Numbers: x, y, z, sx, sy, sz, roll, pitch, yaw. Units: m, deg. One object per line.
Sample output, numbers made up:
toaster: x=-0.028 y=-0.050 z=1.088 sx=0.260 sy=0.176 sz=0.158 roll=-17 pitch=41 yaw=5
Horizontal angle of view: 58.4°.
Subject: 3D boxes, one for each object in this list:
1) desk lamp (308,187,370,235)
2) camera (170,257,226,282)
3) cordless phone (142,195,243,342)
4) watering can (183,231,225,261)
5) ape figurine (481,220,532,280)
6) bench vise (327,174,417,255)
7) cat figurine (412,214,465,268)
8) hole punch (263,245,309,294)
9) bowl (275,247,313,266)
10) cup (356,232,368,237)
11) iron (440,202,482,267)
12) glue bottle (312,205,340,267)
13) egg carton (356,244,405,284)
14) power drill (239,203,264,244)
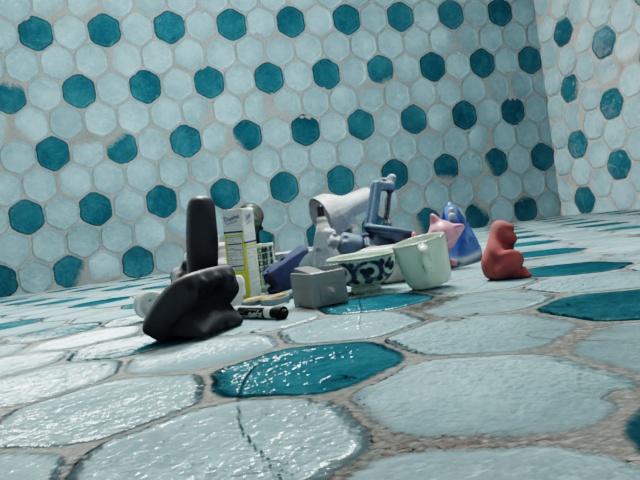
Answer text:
desk lamp: x=0.083 y=-0.028 z=1.518 sx=0.204 sy=0.213 sz=0.117 roll=-8 pitch=1 yaw=-25
camera: x=-0.269 y=0.080 z=1.350 sx=0.143 sy=0.101 sz=0.137 roll=-8 pitch=1 yaw=-2
cordless phone: x=-0.173 y=0.033 z=0.758 sx=0.094 sy=0.185 sz=0.148 roll=-7 pitch=1 yaw=16
watering can: x=-0.266 y=0.030 z=1.494 sx=0.173 sy=0.194 sz=0.100 roll=-9 pitch=1 yaw=-36
ape figurine: x=0.289 y=0.015 z=0.898 sx=0.076 sy=0.092 sz=0.078 roll=-7 pitch=1 yaw=29
bench vise: x=0.124 y=-0.033 z=1.275 sx=0.208 sy=0.220 sz=0.121 roll=-8 pitch=1 yaw=-30
cat figurine: x=0.240 y=0.004 z=1.193 sx=0.067 sy=0.118 sz=0.127 roll=-9 pitch=1 yaw=-38
hole punch: x=-0.068 y=0.060 z=1.175 sx=0.101 sy=0.091 sz=0.108 roll=-8 pitch=1 yaw=-10
bowl: x=-0.030 y=0.058 z=1.461 sx=0.167 sy=0.075 sz=0.167 roll=-8 pitch=1 yaw=0
cup: x=0.087 y=0.033 z=1.419 sx=0.092 sy=0.095 sz=0.117 roll=-8 pitch=1 yaw=-25
iron: x=0.308 y=-0.020 z=1.315 sx=0.118 sy=0.141 sz=0.259 roll=-8 pitch=1 yaw=11
glue bottle: x=0.012 y=0.005 z=1.334 sx=0.077 sy=0.173 sz=0.037 roll=-7 pitch=2 yaw=43
egg carton: x=0.135 y=0.044 z=1.086 sx=0.150 sy=0.069 sz=0.107 roll=-8 pitch=1 yaw=16
power drill: x=-0.163 y=0.010 z=1.391 sx=0.075 sy=0.208 sz=0.229 roll=-8 pitch=1 yaw=-3
